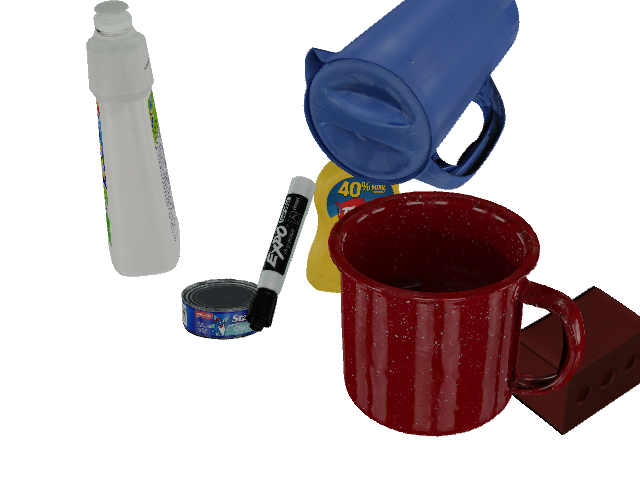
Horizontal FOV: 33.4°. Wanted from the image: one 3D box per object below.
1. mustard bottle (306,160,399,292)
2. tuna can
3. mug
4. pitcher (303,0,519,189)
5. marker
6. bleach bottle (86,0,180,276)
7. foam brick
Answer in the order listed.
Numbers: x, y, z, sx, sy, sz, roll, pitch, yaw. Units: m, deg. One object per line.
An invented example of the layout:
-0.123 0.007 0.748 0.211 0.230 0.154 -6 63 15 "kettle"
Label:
0.040 -0.038 1.201 0.096 0.192 0.058 0 17 -15 "mustard bottle"
-0.097 0.069 1.077 0.086 0.034 0.086 1 18 0 "tuna can"
0.062 0.037 0.485 0.117 0.081 0.093 12 33 22 "mug"
0.107 -0.163 1.034 0.145 0.149 0.242 8 40 34 "pitcher"
-0.028 0.009 0.755 0.020 0.121 0.020 14 -27 7 "marker"
-0.170 -0.094 0.953 0.068 0.251 0.102 -7 36 -7 "bleach bottle"
0.166 0.076 0.685 0.078 0.053 0.051 -27 42 -26 "foam brick"
